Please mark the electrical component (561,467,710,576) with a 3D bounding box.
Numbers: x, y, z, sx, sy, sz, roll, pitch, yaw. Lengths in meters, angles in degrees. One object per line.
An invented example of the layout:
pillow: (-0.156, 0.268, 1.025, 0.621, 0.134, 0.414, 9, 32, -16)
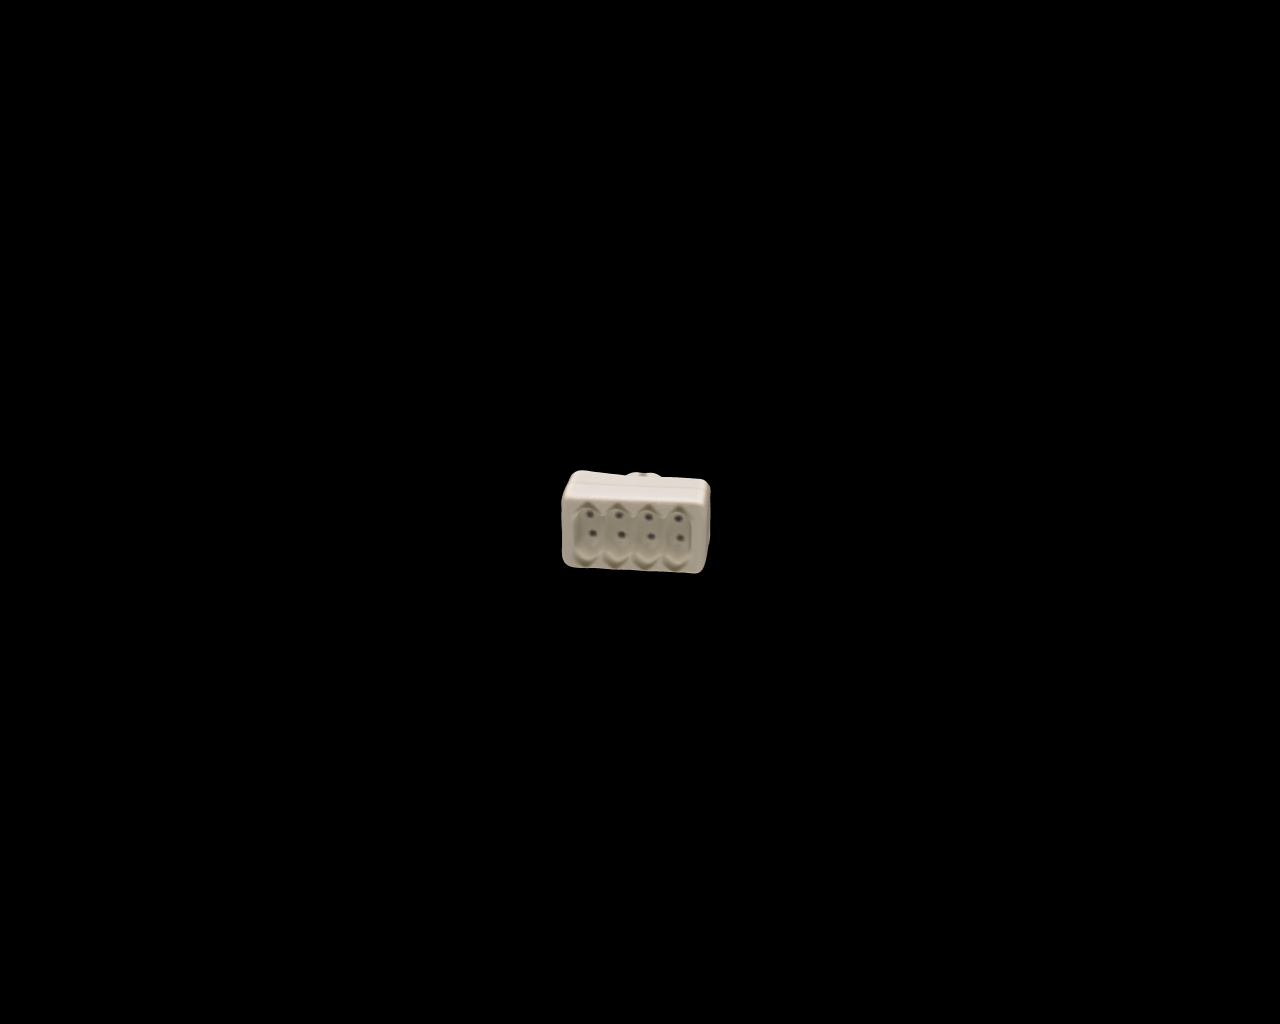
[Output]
electrical component: (0.001, -0.003, 0.650, 0.083, 0.047, 0.076, 4, 28, 7)
